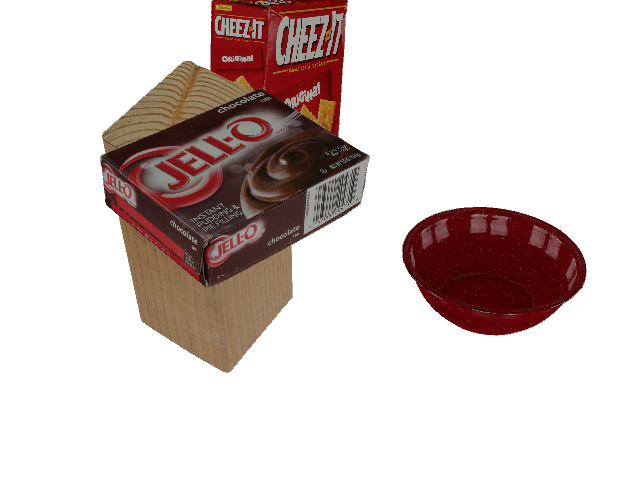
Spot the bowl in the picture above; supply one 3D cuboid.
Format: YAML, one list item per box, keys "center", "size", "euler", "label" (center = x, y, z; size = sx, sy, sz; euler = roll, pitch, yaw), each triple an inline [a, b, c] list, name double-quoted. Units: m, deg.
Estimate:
- center: [0.151, 0.035, 0.953]
  size: [0.162, 0.055, 0.162]
  euler: [1, 35, -1]
  label: "bowl"

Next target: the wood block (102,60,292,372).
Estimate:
- center: [-0.080, -0.010, 0.759]
  size: [0.090, 0.090, 0.206]
  euler: [28, -33, 20]
  label: "wood block"

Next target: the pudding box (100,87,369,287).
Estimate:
- center: [-0.045, -0.032, 0.565]
  size: [0.113, 0.039, 0.090]
  euler: [-27, 49, -35]
  label: "pudding box"

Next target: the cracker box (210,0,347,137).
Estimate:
- center: [-0.039, -0.129, 1.048]
  size: [0.072, 0.214, 0.164]
  euler: [12, 19, 24]
  label: "cracker box"
